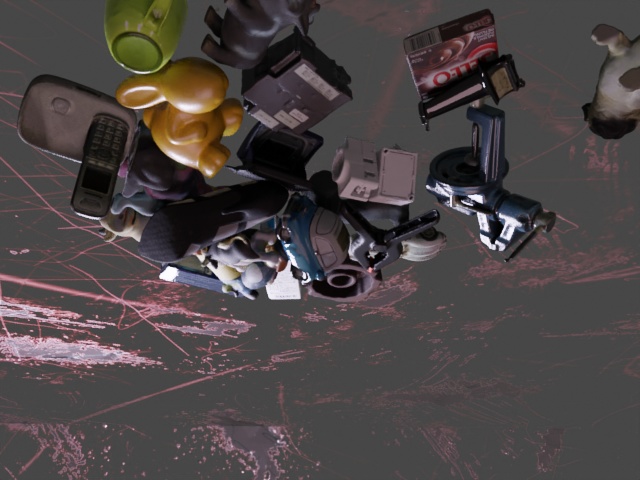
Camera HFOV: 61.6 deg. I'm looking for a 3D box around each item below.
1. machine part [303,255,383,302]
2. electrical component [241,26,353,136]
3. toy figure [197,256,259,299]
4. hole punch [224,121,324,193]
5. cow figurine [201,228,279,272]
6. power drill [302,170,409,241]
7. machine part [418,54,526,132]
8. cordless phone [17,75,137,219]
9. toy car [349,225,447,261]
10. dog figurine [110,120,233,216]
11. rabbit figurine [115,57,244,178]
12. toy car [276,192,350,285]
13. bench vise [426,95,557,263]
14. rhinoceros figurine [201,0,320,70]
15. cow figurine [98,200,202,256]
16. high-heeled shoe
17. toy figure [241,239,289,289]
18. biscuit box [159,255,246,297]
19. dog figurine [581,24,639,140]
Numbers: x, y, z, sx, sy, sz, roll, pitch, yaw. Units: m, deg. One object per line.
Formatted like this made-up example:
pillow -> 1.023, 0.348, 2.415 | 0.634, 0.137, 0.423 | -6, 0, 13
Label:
machine part -> 0.049, 0.076, 1.200 | 0.179, 0.056, 0.179 | -1, 147, -1
electrical component -> -0.040, -0.206, 0.729 | 0.134, 0.058, 0.114 | -25, 140, 33
toy figure -> -0.185, 0.052, 1.099 | 0.089, 0.082, 0.180 | -15, 136, 15
hole punch -> -0.066, -0.130, 0.844 | 0.142, 0.092, 0.116 | 13, 175, -27
cow figurine -> -0.160, 0.018, 0.945 | 0.167, 0.068, 0.098 | -11, 167, 38
power drill -> 0.059, -0.041, 0.998 | 0.207, 0.086, 0.231 | 4, 147, 5
machine part -> 0.195, -0.193, 0.712 | 0.139, 0.039, 0.084 | -24, 155, 26
cordless phone -> -0.340, -0.120, 0.733 | 0.146, 0.184, 0.089 | 17, 148, -29
toy car -> 0.157, 0.010, 1.095 | 0.202, 0.056, 0.073 | 0, 149, -2
dog figurine -> -0.212, -0.088, 0.874 | 0.219, 0.108, 0.191 | 13, 143, -31
rabbit figurine -> -0.171, -0.185, 0.703 | 0.162, 0.122, 0.173 | 30, 159, -10
toy car -> -0.002, -0.003, 0.895 | 0.103, 0.109, 0.161 | 1, 134, 22
bench vise -> 0.252, -0.103, 0.809 | 0.129, 0.224, 0.240 | -25, 130, -18
rhinoceros figurine -> -0.059, -0.265, 0.615 | 0.112, 0.073, 0.190 | 23, 141, -33
cow figurine -> -0.310, -0.027, 0.977 | 0.127, 0.085, 0.194 | -1, 166, 37
high-heeled shoe -> -0.168, -0.033, 0.844 | 0.249, 0.086, 0.145 | -17, -174, 34
toy figure -> -0.090, 0.040, 0.986 | 0.064, 0.058, 0.154 | 35, 132, -15
biscuit box -> -0.241, 0.070, 1.170 | 0.202, 0.059, 0.063 | 19, 142, -29
dog figurine -> 0.445, -0.220, 0.714 | 0.172, 0.121, 0.190 | -12, 162, 22
